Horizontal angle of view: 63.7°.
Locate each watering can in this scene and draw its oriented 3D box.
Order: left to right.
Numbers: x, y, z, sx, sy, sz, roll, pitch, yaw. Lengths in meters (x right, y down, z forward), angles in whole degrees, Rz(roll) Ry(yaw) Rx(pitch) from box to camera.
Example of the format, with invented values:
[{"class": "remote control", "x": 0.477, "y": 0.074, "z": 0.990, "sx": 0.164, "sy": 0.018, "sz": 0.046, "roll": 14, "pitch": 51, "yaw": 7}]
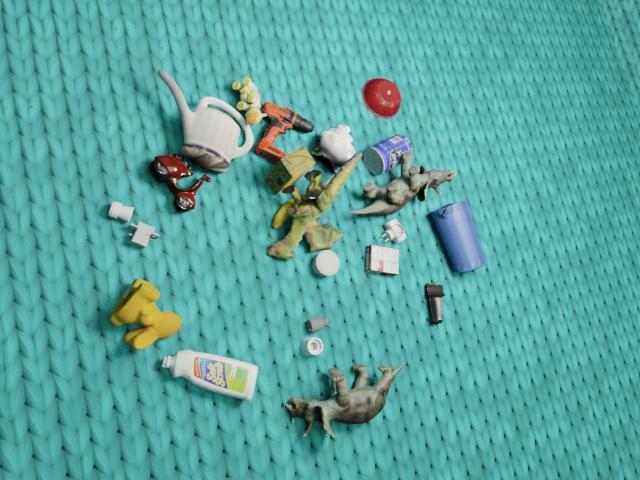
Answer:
[{"class": "watering can", "x": -0.350, "y": -0.334, "z": 1.520, "sx": 0.344, "sy": 0.103, "sz": 0.228, "roll": 27, "pitch": 64, "yaw": -34}]

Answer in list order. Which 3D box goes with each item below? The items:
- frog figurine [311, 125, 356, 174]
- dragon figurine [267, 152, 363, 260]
[{"class": "frog figurine", "x": 0.062, "y": -0.319, "z": 1.712, "sx": 0.138, "sy": 0.121, "sz": 0.161, "roll": 35, "pitch": 76, "yaw": 9}, {"class": "dragon figurine", "x": 0.005, "y": -0.081, "z": 1.605, "sx": 0.414, "sy": 0.124, "sz": 0.237, "roll": -34, "pitch": 130, "yaw": -17}]
